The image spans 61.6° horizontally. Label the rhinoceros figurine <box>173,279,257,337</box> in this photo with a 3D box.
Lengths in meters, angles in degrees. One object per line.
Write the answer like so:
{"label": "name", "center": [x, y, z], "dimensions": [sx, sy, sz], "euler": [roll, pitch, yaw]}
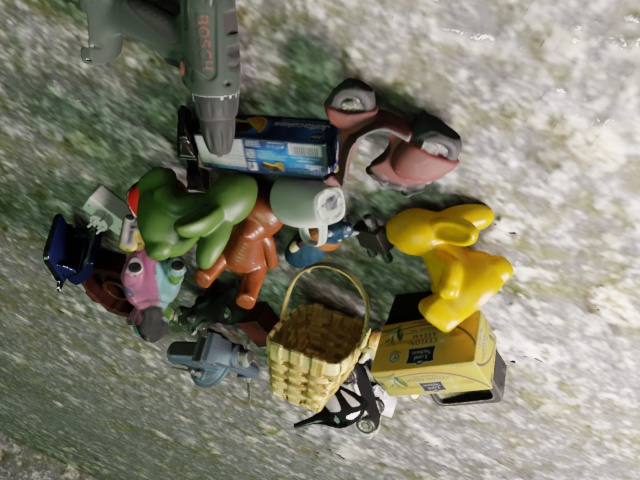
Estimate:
{"label": "rhinoceros figurine", "center": [-0.209, 0.139, 1.050], "dimensions": [0.190, 0.112, 0.073], "euler": [-14, 128, 43]}

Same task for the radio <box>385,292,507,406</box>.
{"label": "radio", "center": [0.222, 0.188, 0.920], "dimensions": [0.131, 0.073, 0.229], "euler": [-14, 125, 35]}

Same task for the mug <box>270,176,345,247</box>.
{"label": "mug", "center": [-0.013, -0.042, 0.759], "dimensions": [0.107, 0.081, 0.109], "euler": [16, 113, 59]}

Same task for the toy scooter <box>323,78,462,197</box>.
{"label": "toy scooter", "center": [0.076, -0.107, 0.674], "dimensions": [0.184, 0.075, 0.135], "euler": [24, 119, -9]}

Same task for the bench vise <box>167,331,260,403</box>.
{"label": "bench vise", "center": [-0.204, 0.263, 1.176], "dimensions": [0.224, 0.129, 0.240], "euler": [-16, 145, 25]}

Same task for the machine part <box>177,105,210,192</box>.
{"label": "machine part", "center": [-0.195, -0.130, 0.814], "dimensions": [0.039, 0.084, 0.138], "euler": [-10, 146, -9]}

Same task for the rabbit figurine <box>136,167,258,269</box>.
{"label": "rabbit figurine", "center": [-0.173, -0.044, 0.767], "dimensions": [0.170, 0.159, 0.121], "euler": [-19, 128, 15]}

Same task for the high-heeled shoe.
{"label": "high-heeled shoe", "center": [-0.006, 0.255, 1.038], "dimensions": [0.145, 0.249, 0.086], "euler": [-22, 135, 0]}

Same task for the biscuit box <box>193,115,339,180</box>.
{"label": "biscuit box", "center": [-0.071, -0.133, 0.753], "dimensions": [0.203, 0.063, 0.059], "euler": [8, 134, 18]}

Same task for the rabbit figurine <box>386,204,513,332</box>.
{"label": "rabbit figurine", "center": [0.171, 0.020, 0.755], "dimensions": [0.173, 0.122, 0.162], "euler": [45, 135, 7]}

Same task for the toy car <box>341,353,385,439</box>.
{"label": "toy car", "center": [0.076, 0.297, 1.066], "dimensions": [0.056, 0.073, 0.201], "euler": [-11, 107, 29]}

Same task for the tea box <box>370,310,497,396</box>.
{"label": "tea box", "center": [0.171, 0.173, 0.810], "dimensions": [0.170, 0.098, 0.068], "euler": [-17, 123, 33]}

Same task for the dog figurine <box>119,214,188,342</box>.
{"label": "dog figurine", "center": [-0.314, 0.077, 0.993], "dimensions": [0.108, 0.192, 0.219], "euler": [-4, 142, -24]}

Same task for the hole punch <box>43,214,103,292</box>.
{"label": "hole punch", "center": [-0.474, 0.021, 1.057], "dimensions": [0.092, 0.142, 0.115], "euler": [2, 149, -11]}

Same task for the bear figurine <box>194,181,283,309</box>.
{"label": "bear figurine", "center": [-0.115, 0.003, 0.863], "dimensions": [0.120, 0.132, 0.195], "euler": [29, 144, -3]}

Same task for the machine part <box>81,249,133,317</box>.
{"label": "machine part", "center": [-0.432, 0.098, 1.160], "dimensions": [0.180, 0.056, 0.179], "euler": [13, 137, 12]}

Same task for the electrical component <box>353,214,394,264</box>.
{"label": "electrical component", "center": [0.079, -0.005, 0.822], "dimensions": [0.063, 0.021, 0.093], "euler": [20, 148, 50]}

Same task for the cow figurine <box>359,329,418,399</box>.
{"label": "cow figurine", "center": [0.122, 0.230, 1.019], "dimensions": [0.098, 0.068, 0.167], "euler": [-11, 125, 41]}

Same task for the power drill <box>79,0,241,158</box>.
{"label": "power drill", "center": [-0.197, -0.232, 0.678], "dimensions": [0.207, 0.086, 0.231], "euler": [22, 124, 16]}

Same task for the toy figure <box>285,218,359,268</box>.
{"label": "toy figure", "center": [-0.003, -0.001, 0.846], "dimensions": [0.058, 0.064, 0.154], "euler": [55, 138, 0]}
